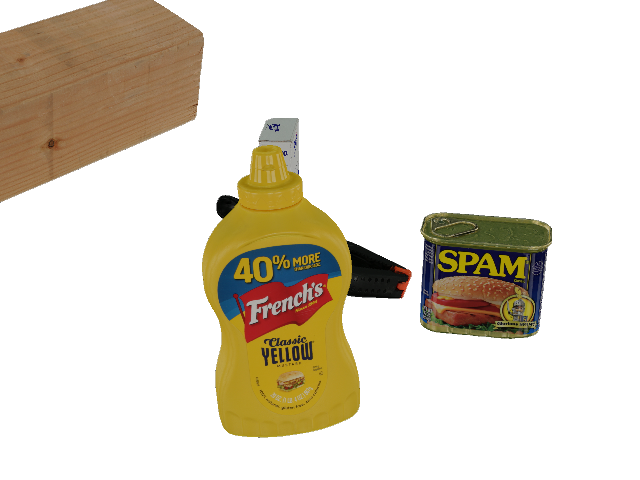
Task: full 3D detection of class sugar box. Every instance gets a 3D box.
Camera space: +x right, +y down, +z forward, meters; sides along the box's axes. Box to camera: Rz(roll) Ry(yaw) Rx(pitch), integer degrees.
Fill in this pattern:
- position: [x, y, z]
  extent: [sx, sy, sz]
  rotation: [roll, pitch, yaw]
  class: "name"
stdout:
- position: [-0.049, -0.051, 1.278]
  extent: [0.048, 0.176, 0.093]
  rotation: [0, 23, 4]
  class: "sugar box"

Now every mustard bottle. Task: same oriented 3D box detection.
- position: [-0.027, 0.032, 0.692]
  extent: [0.096, 0.192, 0.058]
  rotation: [-6, 22, -6]
  class: "mustard bottle"

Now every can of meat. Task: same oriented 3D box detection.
- position: [0.130, 0.029, 0.856]
  extent: [0.102, 0.084, 0.057]
  rotation: [5, 24, 9]
  class: "can of meat"

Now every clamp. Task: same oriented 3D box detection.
- position: [-0.013, 0.019, 1.048]
  extent: [0.210, 0.036, 0.164]
  rotation: [19, 21, -3]
  class: "clamp"

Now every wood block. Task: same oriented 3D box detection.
- position: [-0.202, -0.121, 0.866]
  extent: [0.090, 0.091, 0.205]
  rotation: [36, 45, 26]
  class: "wood block"
